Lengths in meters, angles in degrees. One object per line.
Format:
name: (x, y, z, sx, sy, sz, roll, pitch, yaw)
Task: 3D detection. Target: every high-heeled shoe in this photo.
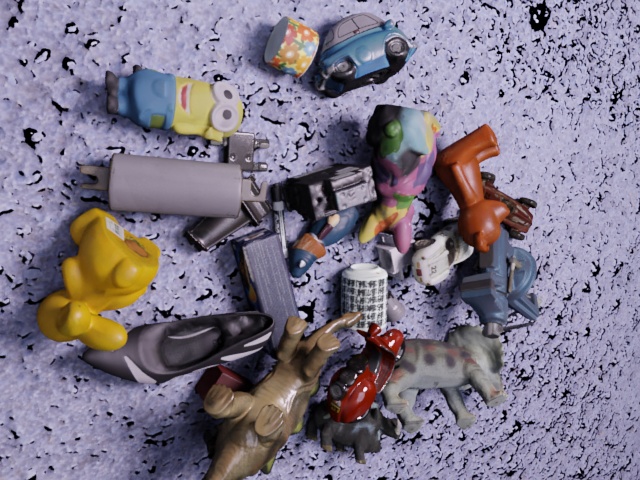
high-heeled shoe: (-0.186, 0.142, 0.750, 0.248, 0.145, 0.086, 0, 68, -40)

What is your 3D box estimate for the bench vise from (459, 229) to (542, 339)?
bench vise: (0.367, 0.102, 1.036, 0.240, 0.129, 0.224, 33, 44, -36)

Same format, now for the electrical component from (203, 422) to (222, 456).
electrical component: (-0.140, 0.331, 0.880, 0.102, 0.045, 0.078, 2, 128, -26)

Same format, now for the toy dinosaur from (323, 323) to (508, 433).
toy dinosaur: (0.194, 0.241, 0.992, 0.405, 0.192, 0.131, 7, 126, -15)

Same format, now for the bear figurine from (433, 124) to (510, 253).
bear figurine: (0.283, -0.082, 0.942, 0.132, 0.120, 0.196, -29, 74, 18)

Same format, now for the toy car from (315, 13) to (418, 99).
toy car: (0.059, -0.292, 0.831, 0.162, 0.109, 0.103, -21, 88, -12)

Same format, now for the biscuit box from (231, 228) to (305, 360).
biscuit box: (-0.080, 0.087, 0.849, 0.063, 0.059, 0.202, -21, 110, -24)

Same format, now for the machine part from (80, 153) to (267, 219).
machine part: (-0.193, -0.071, 0.726, 0.243, 0.079, 0.079, 4, 99, -17)

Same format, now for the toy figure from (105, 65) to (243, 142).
toy figure: (-0.192, -0.184, 0.721, 0.180, 0.089, 0.082, 2, 111, -20)

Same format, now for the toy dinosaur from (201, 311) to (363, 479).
toy dinosaur: (-0.089, 0.267, 0.770, 0.471, 0.105, 0.198, -41, 151, -28)

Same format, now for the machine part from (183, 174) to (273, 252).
machine part: (-0.138, -0.033, 0.806, 0.139, 0.039, 0.084, -37, 121, -19)

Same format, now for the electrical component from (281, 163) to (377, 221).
electrical component: (0.017, -0.076, 0.825, 0.115, 0.134, 0.058, -21, 109, -21)

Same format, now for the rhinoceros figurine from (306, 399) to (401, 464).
rhinoceros figurine: (0.065, 0.339, 0.979, 0.190, 0.073, 0.112, 23, 78, -28)

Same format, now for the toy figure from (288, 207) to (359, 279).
toy figure: (-0.001, -0.001, 0.874, 0.154, 0.058, 0.064, -45, 139, -17)

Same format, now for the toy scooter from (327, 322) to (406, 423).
toy scooter: (0.071, 0.200, 0.855, 0.184, 0.075, 0.135, -48, 147, -21)

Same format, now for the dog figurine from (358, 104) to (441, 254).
dog figurine: (0.121, -0.091, 0.867, 0.109, 0.191, 0.219, 13, 93, 14)

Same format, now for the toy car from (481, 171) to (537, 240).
toy car: (0.363, -0.063, 1.065, 0.202, 0.053, 0.089, 23, 86, -29)

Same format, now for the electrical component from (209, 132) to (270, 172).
electrical component: (-0.121, -0.130, 0.803, 0.094, 0.021, 0.063, 0, 101, -29)

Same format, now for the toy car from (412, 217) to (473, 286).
toy car: (0.229, 0.017, 0.981, 0.202, 0.056, 0.073, -30, 115, -43)

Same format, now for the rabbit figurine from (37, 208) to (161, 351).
rabbit figurine: (-0.291, 0.073, 0.695, 0.173, 0.163, 0.121, -41, 135, 5)
